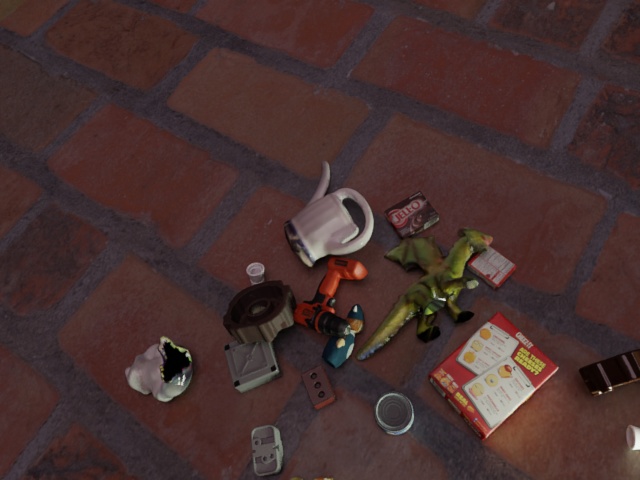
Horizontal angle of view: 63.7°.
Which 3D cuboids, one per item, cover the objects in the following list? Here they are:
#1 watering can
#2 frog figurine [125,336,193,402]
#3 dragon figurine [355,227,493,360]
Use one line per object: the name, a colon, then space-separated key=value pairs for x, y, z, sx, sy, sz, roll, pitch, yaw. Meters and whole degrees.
watering can: x=0.004 y=-0.067 z=1.338 sx=0.224 sy=0.102 sz=0.355 roll=-32 pitch=42 yaw=1
frog figurine: x=-0.379 y=0.315 z=1.211 sx=0.157 sy=0.123 sz=0.139 roll=-40 pitch=66 yaw=29
dragon figurine: x=0.232 y=0.099 z=1.225 sx=0.409 sy=0.120 sz=0.248 roll=-27 pitch=43 yaw=7
